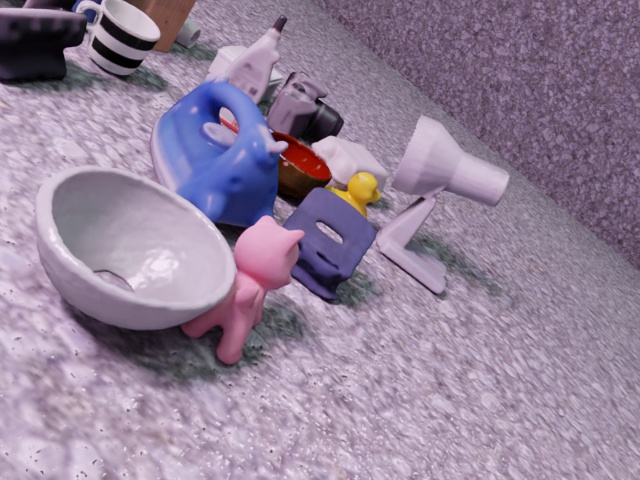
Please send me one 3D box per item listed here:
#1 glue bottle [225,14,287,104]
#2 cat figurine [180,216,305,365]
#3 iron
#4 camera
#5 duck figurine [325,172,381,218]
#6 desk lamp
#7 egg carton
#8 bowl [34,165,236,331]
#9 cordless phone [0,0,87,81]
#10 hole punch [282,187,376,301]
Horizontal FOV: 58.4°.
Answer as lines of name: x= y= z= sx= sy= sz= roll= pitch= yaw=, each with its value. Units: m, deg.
glue bottle: x=-0.106 y=-0.316 z=1.003 sx=0.078 sy=0.173 sz=0.037 roll=30 pitch=26 yaw=-18
cat figurine: x=-0.060 y=0.033 z=0.534 sx=0.067 sy=0.117 sz=0.128 roll=35 pitch=25 yaw=-7
iron: x=-0.124 y=-0.128 z=0.694 sx=0.119 sy=0.141 sz=0.257 roll=11 pitch=36 yaw=-45
camera: x=-0.019 y=-0.243 z=1.085 sx=0.137 sy=0.100 sz=0.143 roll=32 pitch=25 yaw=-14
duck figurine: x=0.051 y=-0.070 z=0.902 sx=0.105 sy=0.086 sz=0.077 roll=17 pitch=32 yaw=-39
desk lamp: x=0.179 y=-0.061 z=0.910 sx=0.203 sy=0.213 sz=0.118 roll=37 pitch=24 yaw=-2
egg carton: x=0.051 y=-0.126 z=1.018 sx=0.151 sy=0.069 sz=0.107 roll=4 pitch=42 yaw=-51
bowl: x=-0.159 y=0.018 z=0.476 sx=0.168 sy=0.074 sz=0.167 roll=31 pitch=26 yaw=-16
cordless phone: x=-0.315 y=-0.278 z=0.637 sx=0.094 sy=0.185 sz=0.148 roll=37 pitch=24 yaw=-3
hole punch: x=0.007 y=0.003 z=0.710 sx=0.109 sy=0.091 sz=0.101 roll=37 pitch=24 yaw=-3
